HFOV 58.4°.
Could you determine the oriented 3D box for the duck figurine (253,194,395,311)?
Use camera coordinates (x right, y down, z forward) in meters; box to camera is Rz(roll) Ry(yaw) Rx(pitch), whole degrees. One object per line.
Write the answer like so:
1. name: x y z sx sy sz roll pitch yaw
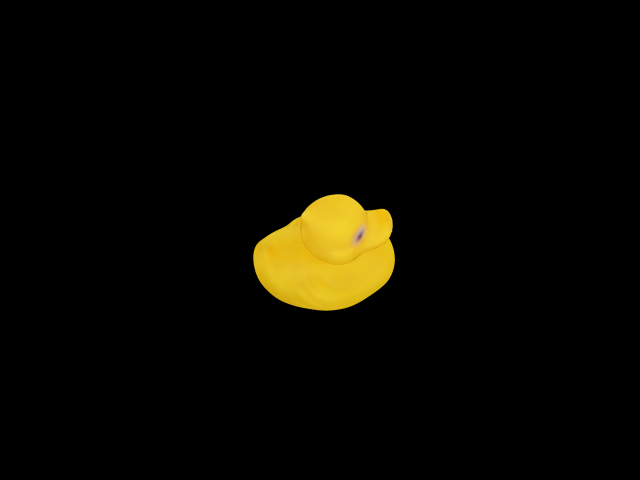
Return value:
1. duck figurine: 0.004 0.001 0.400 0.104 0.086 0.077 -6 63 -3
